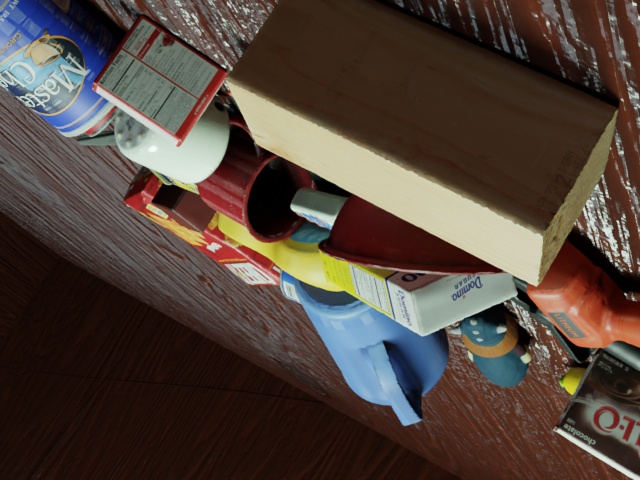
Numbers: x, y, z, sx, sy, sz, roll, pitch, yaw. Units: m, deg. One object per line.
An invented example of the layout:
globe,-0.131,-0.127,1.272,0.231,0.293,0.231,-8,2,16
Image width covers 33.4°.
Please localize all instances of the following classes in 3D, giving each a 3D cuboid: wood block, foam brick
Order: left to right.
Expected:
foam brick,-0.144,-0.057,1.216,0.051,0.078,0.053,39,167,-37
wood block,0.061,-0.068,0.639,0.206,0.090,0.091,28,167,19

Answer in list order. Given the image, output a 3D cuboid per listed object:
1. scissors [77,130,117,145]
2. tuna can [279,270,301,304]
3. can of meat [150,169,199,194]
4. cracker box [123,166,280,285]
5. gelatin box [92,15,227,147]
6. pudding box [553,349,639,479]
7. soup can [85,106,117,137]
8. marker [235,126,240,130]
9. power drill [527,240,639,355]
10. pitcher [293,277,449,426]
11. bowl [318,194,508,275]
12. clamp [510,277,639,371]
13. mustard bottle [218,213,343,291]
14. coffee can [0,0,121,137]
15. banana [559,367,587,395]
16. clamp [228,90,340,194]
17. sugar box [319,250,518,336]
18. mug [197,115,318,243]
scissors,-0.174,-0.089,1.080,0.202,0.016,0.096,-18,97,44
tuna can,-0.007,0.033,1.215,0.034,0.086,0.086,23,165,32
can of meat,-0.139,-0.089,1.126,0.084,0.057,0.102,22,164,34
cracker box,-0.134,-0.022,1.341,0.213,0.072,0.164,34,168,-15
gelatin box,-0.135,-0.133,0.896,0.089,0.073,0.030,33,168,-7
pudding box,0.294,0.172,1.018,0.113,0.090,0.039,30,169,12
soup can,-0.254,-0.163,1.088,0.102,0.068,0.069,39,166,-27
marker,-0.080,-0.096,1.038,0.020,0.020,0.121,22,165,37
power drill,0.241,0.052,0.745,0.188,0.057,0.184,19,162,47
pitcher,0.059,0.091,1.169,0.149,0.145,0.242,24,163,28
bowl,0.080,-0.016,0.779,0.162,0.055,0.162,3,-171,-1
clamp,0.200,0.059,0.921,0.171,0.039,0.120,39,162,-3
mustard bottle,-0.007,0.002,1.041,0.096,0.058,0.192,-15,-146,-41
coffee can,-0.248,-0.173,0.946,0.140,0.102,0.103,40,165,-34
banana,0.324,0.171,1.077,0.198,0.037,0.069,25,-175,33
clamp,0.011,-0.073,0.867,0.165,0.036,0.209,18,166,42
sugar box,0.077,0.023,0.893,0.176,0.093,0.048,21,130,64
mug,-0.063,-0.063,0.991,0.082,0.093,0.117,28,143,40
